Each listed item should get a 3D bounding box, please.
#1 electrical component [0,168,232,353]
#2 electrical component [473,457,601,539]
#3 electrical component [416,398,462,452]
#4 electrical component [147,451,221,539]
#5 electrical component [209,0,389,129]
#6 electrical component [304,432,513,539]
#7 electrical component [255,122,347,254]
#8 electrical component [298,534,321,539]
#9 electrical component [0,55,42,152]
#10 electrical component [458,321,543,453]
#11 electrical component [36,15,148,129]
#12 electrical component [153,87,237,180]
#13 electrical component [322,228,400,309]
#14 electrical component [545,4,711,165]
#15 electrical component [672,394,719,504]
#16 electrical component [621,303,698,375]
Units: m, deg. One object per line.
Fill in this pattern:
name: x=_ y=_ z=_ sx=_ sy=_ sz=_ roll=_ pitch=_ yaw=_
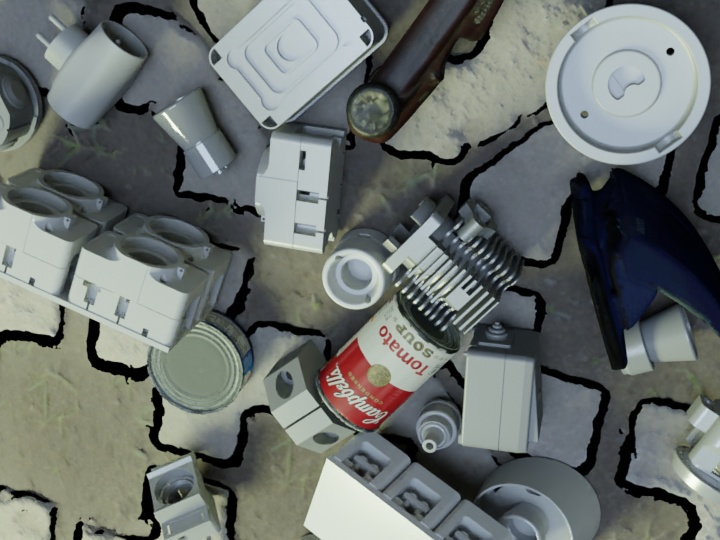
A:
electrical component: x=-0.208 y=-0.016 z=0.859 sx=0.186 sy=0.105 sz=0.060 roll=24 pitch=112 yaw=5
electrical component: x=0.141 y=0.206 z=0.884 sx=0.099 sy=0.064 sz=0.099 roll=9 pitch=109 yaw=26
electrical component: x=0.062 y=0.128 z=0.865 sx=0.035 sy=0.061 sz=0.035 roll=4 pitch=107 yaw=13
electrical component: x=-0.152 y=0.204 z=0.938 sx=0.042 sy=0.081 sz=0.063 roll=-23 pitch=131 yaw=-1
electrical component: x=-0.044 y=-0.167 z=0.794 sx=0.113 sy=0.057 sz=0.078 roll=-38 pitch=96 yaw=22
electrical component: x=0.039 y=0.208 z=0.873 sx=0.150 sy=0.062 sz=0.089 roll=34 pitch=131 yaw=20
electrical component: x=-0.047 y=-0.065 z=0.833 sx=0.056 sy=0.050 sz=0.089 roll=10 pitch=110 yaw=10
electrical component: x=-0.044 y=0.311 z=0.946 sx=0.052 sy=0.073 sz=0.138 roll=4 pitch=109 yaw=12
electrical component: x=-0.305 y=-0.132 z=0.874 sx=0.080 sy=0.051 sz=0.080 roll=4 pitch=109 yaw=12
electrical component: x=0.113 y=0.086 z=0.838 sx=0.061 sy=0.061 sz=0.096 roll=6 pitch=109 yaw=12
electrical component: x=-0.220 y=-0.166 z=0.846 sx=0.079 sy=0.043 sz=0.077 roll=43 pitch=112 yaw=-3
electrical component: x=-0.127 y=-0.105 z=0.846 sx=0.044 sy=0.044 sz=0.065 roll=-27 pitch=105 yaw=20
electrical component: x=0.000 y=0.000 z=0.845 sx=0.055 sy=0.047 sz=0.055 roll=4 pitch=109 yaw=12
electrical component: x=0.186 y=-0.132 z=0.748 sx=0.108 sy=0.060 sz=0.108 roll=4 pitch=109 yaw=12
electrical component: x=0.276 y=0.140 z=0.820 sx=0.078 sy=0.058 sz=0.057 roll=32 pitch=110 yaw=1
electrical component: x=0.221 y=0.053 z=0.810 sx=0.055 sy=0.045 sz=0.045 roll=-17 pitch=103 yaw=19
